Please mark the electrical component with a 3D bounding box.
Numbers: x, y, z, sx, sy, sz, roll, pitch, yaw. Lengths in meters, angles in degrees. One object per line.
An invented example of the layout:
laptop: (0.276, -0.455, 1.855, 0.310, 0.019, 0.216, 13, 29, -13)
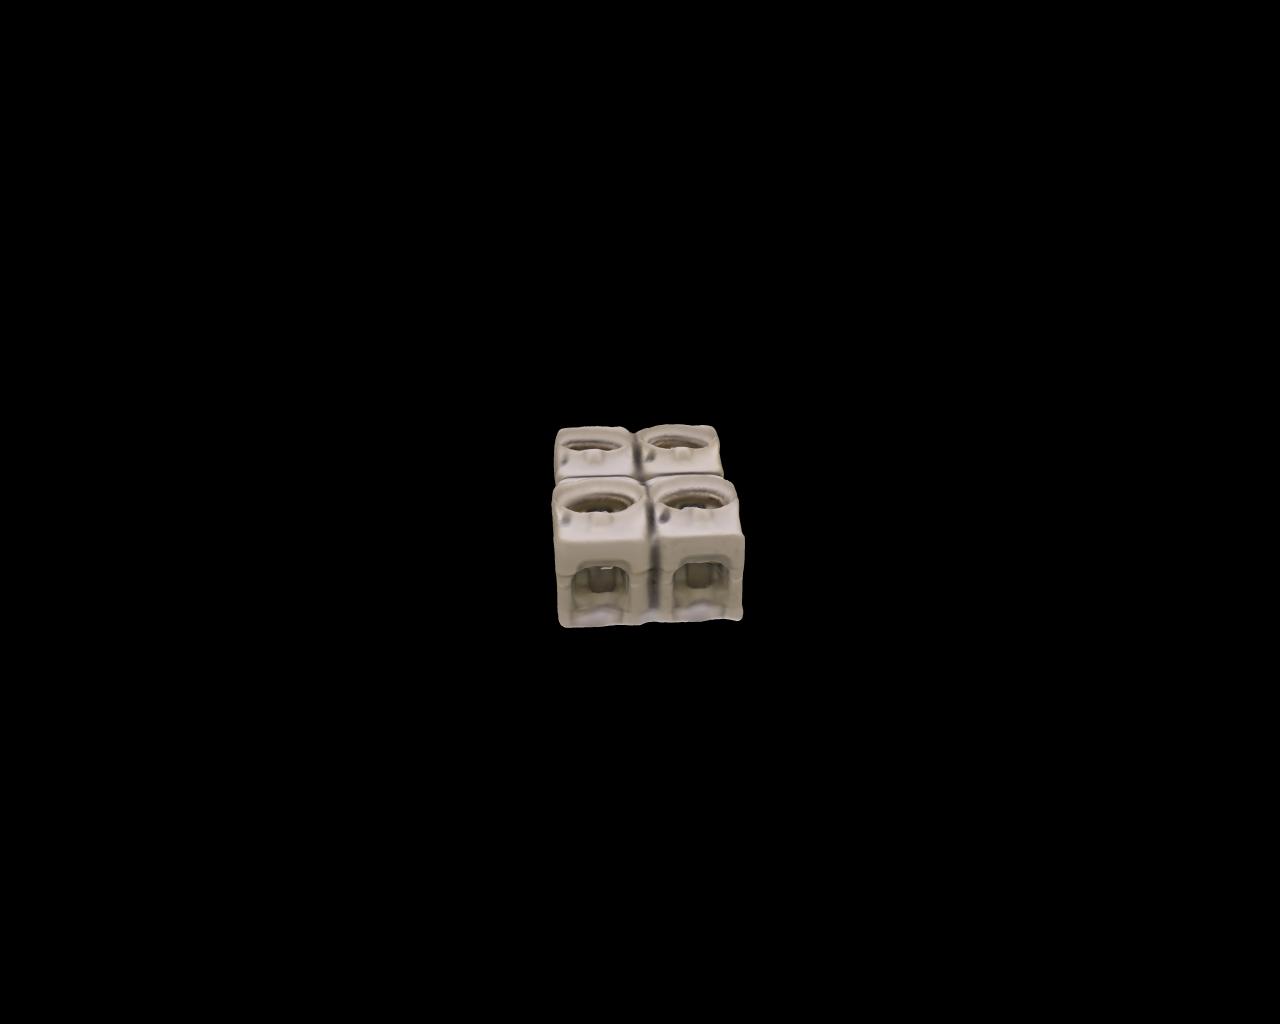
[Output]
electrical component: (0.001, -0.003, 0.650, 0.105, 0.060, 0.186, -1, 24, -3)
